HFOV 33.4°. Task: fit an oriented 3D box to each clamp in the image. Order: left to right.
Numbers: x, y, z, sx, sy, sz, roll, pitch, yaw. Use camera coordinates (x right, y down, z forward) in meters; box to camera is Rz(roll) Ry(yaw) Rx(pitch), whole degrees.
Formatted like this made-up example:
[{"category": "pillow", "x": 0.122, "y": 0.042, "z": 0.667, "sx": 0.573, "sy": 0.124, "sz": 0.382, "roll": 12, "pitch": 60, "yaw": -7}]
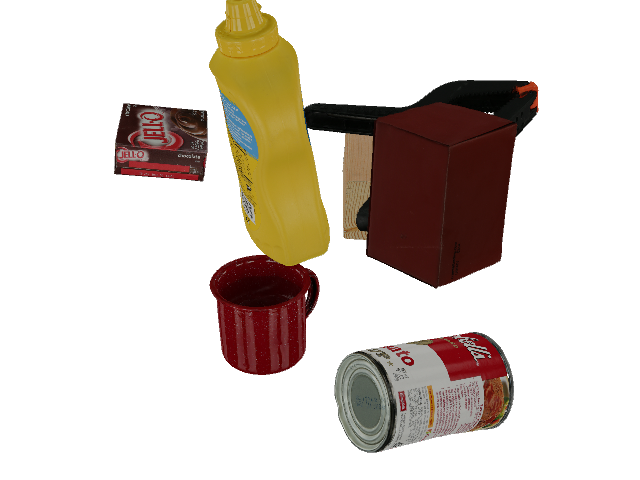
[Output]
[{"category": "clamp", "x": 0.098, "y": -0.088, "z": 0.942, "sx": 0.210, "sy": 0.164, "sz": 0.036, "roll": -15, "pitch": -43, "yaw": -2}]

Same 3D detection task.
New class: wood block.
[{"category": "wood block", "x": 0.079, "y": -0.087, "z": 1.510, "sx": 0.091, "sy": 0.090, "sz": 0.206, "roll": 3, "pitch": 29, "yaw": -1}]

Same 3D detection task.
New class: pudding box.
[{"category": "pudding box", "x": -0.162, "y": -0.101, "z": 1.089, "sx": 0.090, "sy": 0.039, "sz": 0.113, "roll": 5, "pitch": 26, "yaw": -9}]

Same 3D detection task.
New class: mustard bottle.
[{"category": "mustard bottle", "x": -0.038, "y": -0.081, "z": 0.740, "sx": 0.058, "sy": 0.191, "sz": 0.096, "roll": -19, "pitch": 39, "yaw": -10}]

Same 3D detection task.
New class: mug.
[{"category": "mug", "x": -0.046, "y": 0.067, "z": 1.011, "sx": 0.093, "sy": 0.081, "sz": 0.117, "roll": 25, "pitch": 40, "yaw": 37}]

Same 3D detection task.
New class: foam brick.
[{"category": "foam brick", "x": 0.060, "y": -0.025, "z": 0.540, "sx": 0.052, "sy": 0.078, "sz": 0.051, "roll": -19, "pitch": 33, "yaw": -39}]

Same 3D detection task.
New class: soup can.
[{"category": "soup can", "x": 0.069, "y": 0.101, "z": 0.716, "sx": 0.102, "sy": 0.068, "sz": 0.069, "roll": -5, "pitch": 3, "yaw": -32}]
